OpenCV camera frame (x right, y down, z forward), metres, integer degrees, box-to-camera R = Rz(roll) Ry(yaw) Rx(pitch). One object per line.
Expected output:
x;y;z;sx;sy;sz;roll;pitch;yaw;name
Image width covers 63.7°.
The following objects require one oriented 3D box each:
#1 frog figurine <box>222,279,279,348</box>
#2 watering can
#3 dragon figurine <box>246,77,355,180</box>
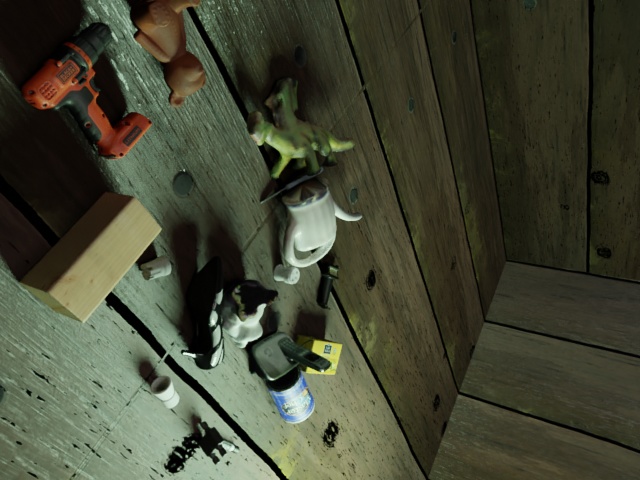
-0.181;0.175;1.232;0.140;0.123;0.156;-59;178;-43;frog figurine
0.004;-0.072;1.423;0.353;0.104;0.220;-39;128;-44;watering can
-0.046;-0.295;1.313;0.417;0.122;0.239;-37;119;-49;dragon figurine
